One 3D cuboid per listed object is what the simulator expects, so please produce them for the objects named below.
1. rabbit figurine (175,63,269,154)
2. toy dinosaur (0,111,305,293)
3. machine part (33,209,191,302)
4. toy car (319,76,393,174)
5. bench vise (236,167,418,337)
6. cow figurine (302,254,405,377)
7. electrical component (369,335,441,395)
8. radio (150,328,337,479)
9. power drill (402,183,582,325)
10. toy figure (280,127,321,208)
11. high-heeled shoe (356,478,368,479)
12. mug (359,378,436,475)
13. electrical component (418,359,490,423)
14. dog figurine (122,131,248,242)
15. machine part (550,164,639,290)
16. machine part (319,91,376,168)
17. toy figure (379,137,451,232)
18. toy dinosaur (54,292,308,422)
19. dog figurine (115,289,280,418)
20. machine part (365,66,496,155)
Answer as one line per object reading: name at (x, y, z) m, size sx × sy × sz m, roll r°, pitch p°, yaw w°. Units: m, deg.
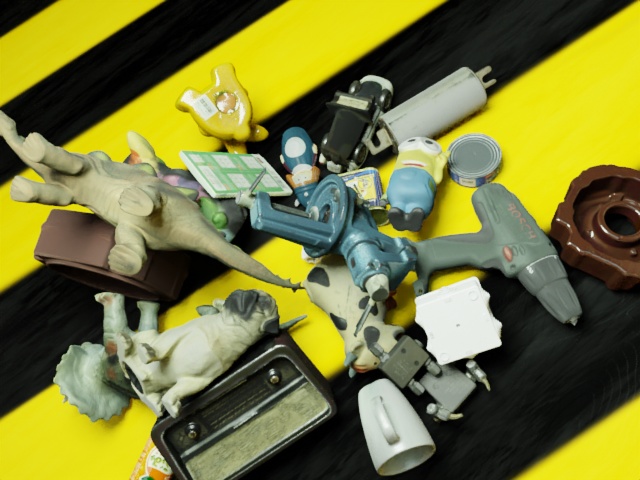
rabbit figurine at (-0.171, -0.228, 0.986) m, size 0.162 × 0.173 × 0.122 m, roll 42°, pitch 80°, yaw -16°
toy dinosaur at (-0.228, -0.038, 0.725) m, size 0.471 × 0.198 × 0.105 m, roll 34°, pitch 105°, yaw -3°
machine part at (-0.332, 0.032, 0.866) m, size 0.202 × 0.200 × 0.087 m, roll 6°, pitch 70°, yaw 19°
toy car at (0.066, -0.203, 0.946) m, size 0.074 × 0.056 × 0.201 m, roll 21°, pitch 73°, yaw 18°
bench vise at (0.004, -0.009, 0.719) m, size 0.129 × 0.240 × 0.224 m, roll -52°, pitch 33°, yaw 39°
cow figurine at (0.050, 0.108, 0.781) m, size 0.127 × 0.085 × 0.195 m, roll -40°, pitch 63°, yaw -12°
electrical component at (0.112, 0.159, 0.713) m, size 0.094 × 0.021 × 0.063 m, roll 43°, pitch 78°, yaw -3°
radio at (-0.105, 0.234, 0.737) m, size 0.230 × 0.073 × 0.131 m, roll -33°, pitch 101°, yaw -2°
power drill at (0.229, 0.036, 0.766) m, size 0.207 × 0.086 × 0.232 m, roll -20°, pitch 62°, yaw 12°
toy figure at (-0.033, -0.124, 0.937) m, size 0.064 × 0.057 × 0.154 m, roll -32°, pitch 57°, yaw 33°
high-heeled shoe at (-0.058, 0.346, 0.702) m, size 0.249 × 0.086 × 0.145 m, roll 15°, pitch 66°, yaw 19°
mug at (0.087, 0.235, 0.700) m, size 0.081 × 0.109 × 0.107 m, roll -33°, pitch 47°, yaw 7°
electrical component at (0.178, 0.195, 0.721) m, size 0.102 × 0.045 × 0.078 m, roll -40°, pitch 62°, yaw -5°
dog figurine at (-0.242, -0.078, 0.876) m, size 0.108 × 0.219 × 0.192 m, roll -54°, pitch 25°, yaw -6°
machine part at (0.412, -0.019, 0.740) m, size 0.179 × 0.056 × 0.179 m, roll -3°, pitch 62°, yaw 6°
machine part at (0.041, -0.188, 0.894) m, size 0.084 × 0.039 × 0.139 m, roll 14°, pitch 69°, yaw 8°
toy figure at (0.140, -0.085, 0.824) m, size 0.082 × 0.089 × 0.180 m, roll 22°, pitch 51°, yaw -5°
toy dinosaur at (-0.229, 0.184, 0.816) m, size 0.405 × 0.131 × 0.192 m, roll 2°, pitch 77°, yaw 13°
dog figurine at (-0.162, 0.137, 0.733) m, size 0.190 × 0.121 × 0.172 m, roll -31°, pitch 21°, yaw -37°
machine part at (0.188, -0.213, 0.902) m, size 0.243 × 0.079 × 0.079 m, roll -32°, pitch 60°, yaw 0°
